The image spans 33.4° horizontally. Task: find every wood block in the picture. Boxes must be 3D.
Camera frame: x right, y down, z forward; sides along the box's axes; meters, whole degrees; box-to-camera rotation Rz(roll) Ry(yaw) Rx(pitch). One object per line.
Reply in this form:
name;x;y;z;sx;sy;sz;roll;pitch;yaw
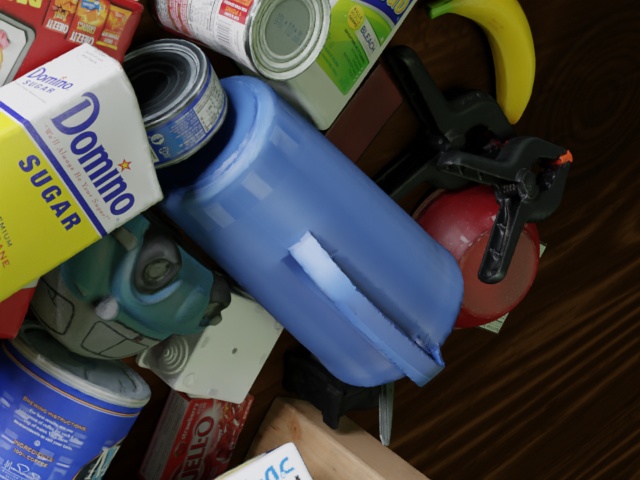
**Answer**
wood block;0.035;0.230;0.928;0.090;0.206;0.090;19;100;-52

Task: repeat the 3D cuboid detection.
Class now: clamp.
clamp;0.166;-0.052;0.946;0.171;0.039;0.120;-43;118;-41
clamp;0.098;-0.077;0.927;0.209;0.036;0.165;1;118;-49

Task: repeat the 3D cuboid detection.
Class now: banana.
banana;0.152;-0.172;0.928;0.070;0.037;0.197;-38;142;10

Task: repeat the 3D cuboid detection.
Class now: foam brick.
foam brick;0.015;-0.098;0.808;0.078;0.053;0.051;-54;142;-8

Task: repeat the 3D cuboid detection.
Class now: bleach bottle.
bleach bottle;0.039;-0.205;0.756;0.250;0.068;0.102;-55;143;-9

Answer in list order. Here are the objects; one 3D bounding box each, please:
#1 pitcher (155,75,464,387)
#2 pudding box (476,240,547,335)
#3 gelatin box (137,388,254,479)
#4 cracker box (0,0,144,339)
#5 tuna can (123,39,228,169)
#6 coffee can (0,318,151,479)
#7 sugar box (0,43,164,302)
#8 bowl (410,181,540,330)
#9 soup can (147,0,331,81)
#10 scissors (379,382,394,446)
pitcher;-0.005;0.001;0.755;0.242;0.149;0.145;43;54;-40
pudding box;0.175;0.036;1.090;0.089;0.039;0.113;21;100;-52
gelatin box;-0.101;0.162;0.874;0.073;0.030;0.089;7;109;-50
cracker box;-0.210;-0.059;0.569;0.163;0.072;0.214;10;108;-50
tuna can;-0.102;-0.085;0.659;0.086;0.086;0.033;-44;139;-18
coffee can;-0.189;0.137;0.699;0.102;0.103;0.140;27;94;-53
sugar box;-0.168;-0.019;0.545;0.176;0.048;0.093;-34;137;-24
bowl;0.151;0.021;1.000;0.161;0.055;0.162;-10;114;-24
soup can;-0.051;-0.145;0.661;0.068;0.102;0.068;-26;132;-34
scissors;0.046;0.067;0.890;0.096;0.016;0.201;50;34;-23
